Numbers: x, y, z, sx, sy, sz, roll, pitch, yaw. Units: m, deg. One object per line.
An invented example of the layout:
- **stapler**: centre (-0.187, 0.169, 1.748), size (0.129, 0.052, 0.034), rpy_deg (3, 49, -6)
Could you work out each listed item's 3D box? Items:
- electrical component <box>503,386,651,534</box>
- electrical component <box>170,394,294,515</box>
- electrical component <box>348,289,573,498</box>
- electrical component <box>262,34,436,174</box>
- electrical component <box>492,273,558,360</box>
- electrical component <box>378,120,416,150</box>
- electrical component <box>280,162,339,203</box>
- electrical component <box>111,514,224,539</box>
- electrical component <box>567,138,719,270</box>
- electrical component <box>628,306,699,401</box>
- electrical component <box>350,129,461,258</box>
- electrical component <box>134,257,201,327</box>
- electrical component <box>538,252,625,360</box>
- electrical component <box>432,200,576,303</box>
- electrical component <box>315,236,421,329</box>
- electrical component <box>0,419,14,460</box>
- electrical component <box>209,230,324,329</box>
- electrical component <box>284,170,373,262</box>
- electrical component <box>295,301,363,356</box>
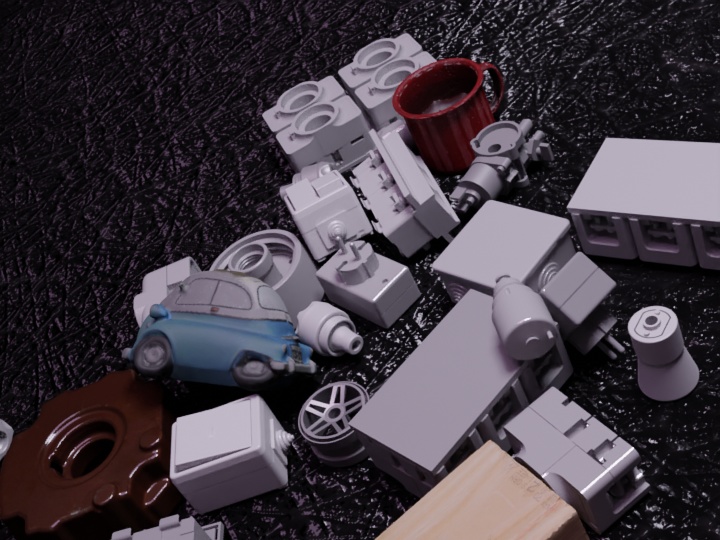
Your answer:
- **electrical component**: centre (0.146, 0.133, 0.745), size (0.056, 0.050, 0.089), rpy_deg (-37, 40, -12)
- **electrical component**: centre (-0.101, 0.144, 0.869), size (0.096, 0.061, 0.061), rpy_deg (-20, 39, 9)
- **electrical component**: centre (0.080, 0.098, 0.814), size (0.089, 0.061, 0.150), rpy_deg (23, 60, 44)
- **electrical component**: centre (-0.004, -0.177, 1.168), size (0.186, 0.060, 0.105), rpy_deg (-30, 39, -2)
- **electrical component**: centre (0.115, 0.031, 0.783), size (0.040, 0.040, 0.078), rpy_deg (-24, 39, 5)
- **electrical component**: centre (0.048, -0.142, 1.120), size (0.061, 0.035, 0.035), rpy_deg (-32, 39, -8)
- **electrical component**: centre (-0.052, -0.085, 1.108), size (0.062, 0.043, 0.043), rpy_deg (-15, 41, 18)
- **electrical component**: centre (-0.166, 0.231, 0.810), size (0.121, 0.063, 0.078), rpy_deg (-18, 40, 12)
- **electrical component**: centre (0.260, -0.052, 0.874), size (0.150, 0.061, 0.089), rpy_deg (9, 51, 37)
- **electrical component**: centre (0.217, 0.058, 0.775), size (0.044, 0.065, 0.044), rpy_deg (-16, 40, 14)
- **electrical component**: centre (0.039, -0.071, 1.017), size (0.063, 0.079, 0.121), rpy_deg (-39, 37, 12)
- **electrical component**: centre (-0.178, 0.040, 1.036), size (0.059, 0.053, 0.095), rpy_deg (-22, 39, 7)
- **electrical component**: centre (0.171, 0.040, 0.824), size (0.076, 0.083, 0.047), rpy_deg (43, 71, 10)
- **electrical component**: centre (0.125, -0.006, 0.912), size (0.100, 0.048, 0.099), rpy_deg (19, 58, 43)
- **electrical component**: centre (0.000, 0.000, 0.958), size (0.047, 0.075, 0.083), rpy_deg (-44, 41, -20)
- **electrical component**: centre (-0.362, 0.159, 1.020), size (0.062, 0.043, 0.043), rpy_deg (3, 48, 35)
- **electrical component**: centre (-0.094, 0.008, 1.016), size (0.108, 0.060, 0.108), rpy_deg (-16, 40, 14)
- **electrical component**: centre (-0.032, -0.055, 1.026), size (0.062, 0.061, 0.096), rpy_deg (-28, 19, -2)
- **electrical component**: centre (-0.024, 0.055, 0.937), size (0.062, 0.043, 0.043), rpy_deg (24, 61, 43)
